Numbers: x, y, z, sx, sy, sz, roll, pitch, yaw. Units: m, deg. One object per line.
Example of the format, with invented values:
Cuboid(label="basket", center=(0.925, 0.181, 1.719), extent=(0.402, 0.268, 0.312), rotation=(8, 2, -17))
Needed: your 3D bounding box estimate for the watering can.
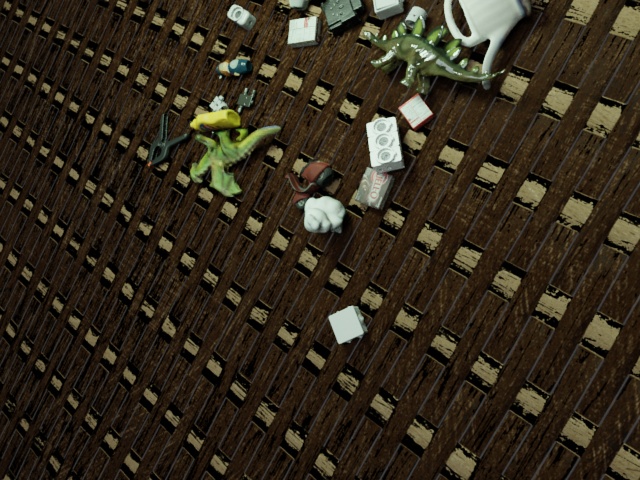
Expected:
Cuboid(label="watering can", center=(0.491, -0.618, 1.463), extent=(0.222, 0.104, 0.351), rotation=(-25, 77, 25))

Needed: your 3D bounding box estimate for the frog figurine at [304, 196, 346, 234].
Cuboid(label="frog figurine", center=(0.005, -0.080, 1.585), extent=(0.139, 0.158, 0.122), rotation=(44, 102, 24))

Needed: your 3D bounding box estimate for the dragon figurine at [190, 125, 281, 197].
Cuboid(label="dragon figurine", center=(-0.311, -0.274, 1.824), extent=(0.410, 0.123, 0.241), rotation=(2, 101, 28))
